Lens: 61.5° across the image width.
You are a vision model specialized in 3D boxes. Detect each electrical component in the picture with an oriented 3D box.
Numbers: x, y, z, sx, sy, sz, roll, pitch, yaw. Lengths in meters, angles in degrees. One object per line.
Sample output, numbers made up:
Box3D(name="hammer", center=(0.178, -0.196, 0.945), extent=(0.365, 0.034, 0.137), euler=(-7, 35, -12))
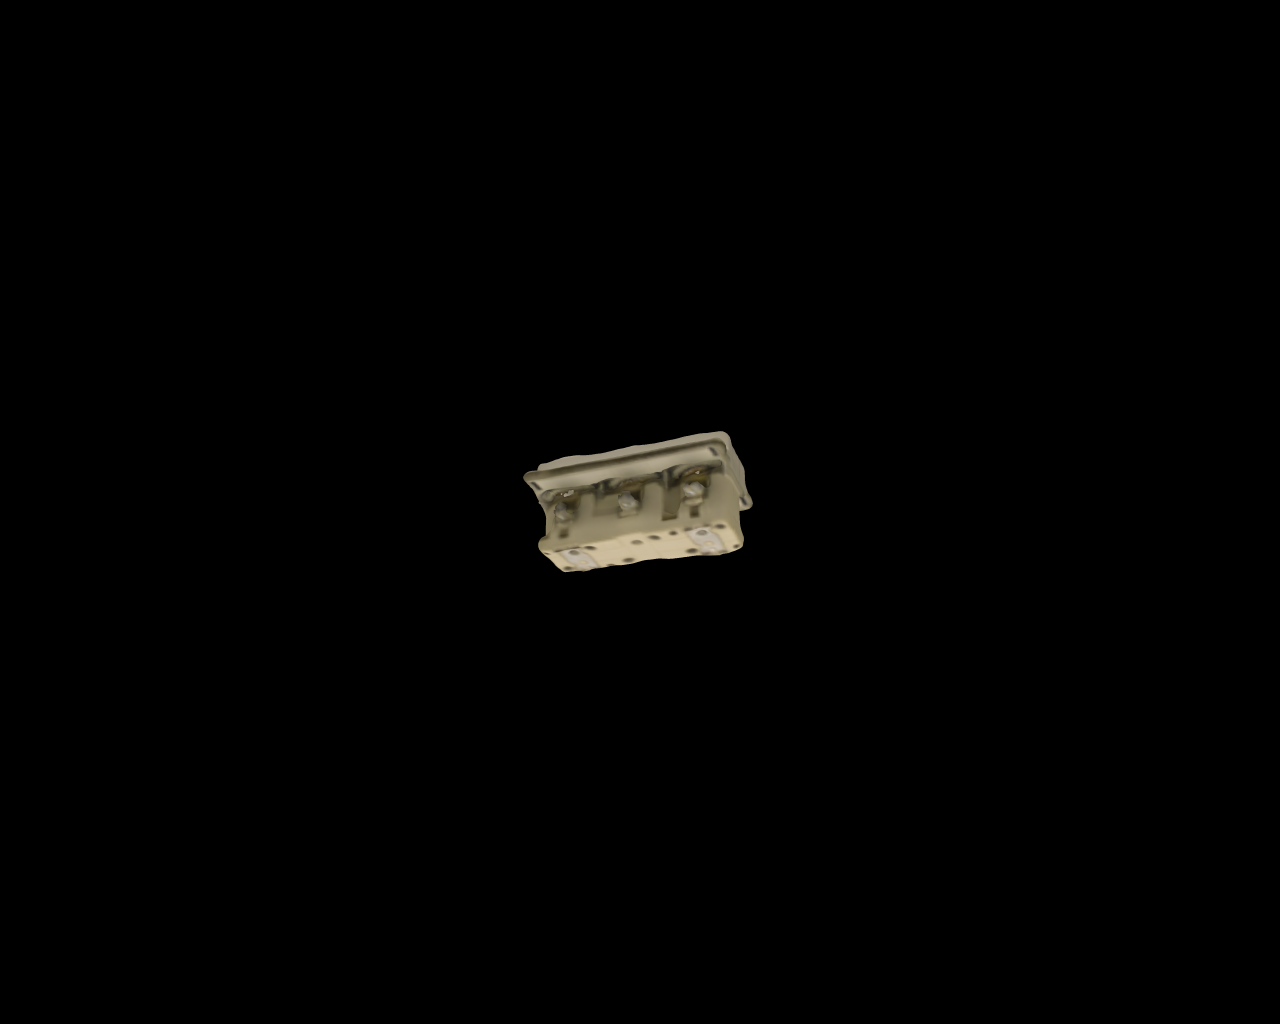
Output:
Box3D(name="electrical component", center=(0.001, -0.003, 0.650), extent=(0.121, 0.063, 0.078), euler=(-8, -28, 16))
